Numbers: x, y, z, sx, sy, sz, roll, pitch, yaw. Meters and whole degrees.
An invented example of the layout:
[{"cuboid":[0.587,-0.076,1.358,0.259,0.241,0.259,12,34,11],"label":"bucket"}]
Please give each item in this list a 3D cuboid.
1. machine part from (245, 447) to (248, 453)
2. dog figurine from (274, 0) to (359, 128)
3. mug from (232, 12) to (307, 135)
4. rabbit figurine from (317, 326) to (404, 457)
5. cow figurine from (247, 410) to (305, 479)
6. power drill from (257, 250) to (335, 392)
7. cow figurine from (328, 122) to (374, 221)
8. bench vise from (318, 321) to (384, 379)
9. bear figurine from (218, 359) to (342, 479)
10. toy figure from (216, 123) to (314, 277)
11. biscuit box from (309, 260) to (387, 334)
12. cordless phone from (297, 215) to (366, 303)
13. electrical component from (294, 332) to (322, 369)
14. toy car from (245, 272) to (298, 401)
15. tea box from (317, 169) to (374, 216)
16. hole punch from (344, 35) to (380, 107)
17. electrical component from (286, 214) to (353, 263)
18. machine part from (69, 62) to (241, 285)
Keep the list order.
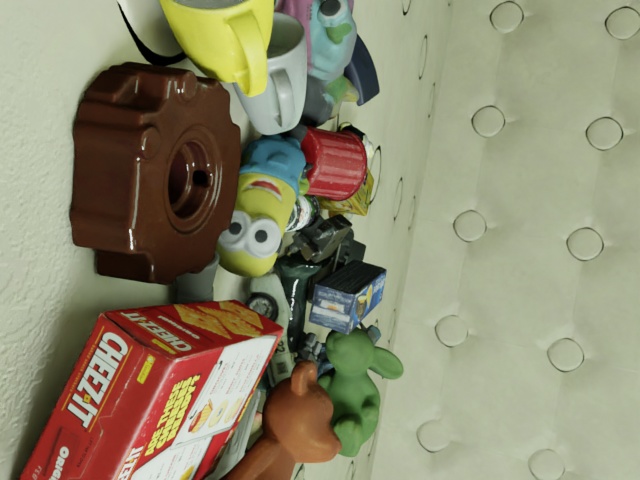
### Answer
[{"cuboid":[-0.116,0.317,0.648,0.139,0.084,0.039,-58,-173,-35],"label":"machine part"},{"cuboid":[0.000,-0.245,0.643,0.219,0.109,0.191,63,36,-72],"label":"dog figurine"},{"cuboid":[-0.045,-0.154,0.539,0.110,0.081,0.107,58,-14,32],"label":"mug"},{"cuboid":[0.053,0.205,0.797,0.159,0.121,0.170,-9,108,-42],"label":"rabbit figurine"},{"cuboid":[-0.068,0.334,0.776,0.127,0.086,0.194,-57,149,-21],"label":"cow figurine"},{"cuboid":[-0.036,0.114,0.803,0.232,0.086,0.207,-20,126,-69],"label":"power drill"},{"cuboid":[0.045,-0.117,0.941,0.098,0.068,0.167,50,49,-63],"label":"cow figurine"},{"cuboid":[0.047,0.219,0.978,0.223,0.129,0.240,-24,157,-44],"label":"bench vise"},{"cuboid":[-0.030,0.230,0.532,0.196,0.132,0.120,-45,153,-31],"label":"bear figurine"},{"cuboid":[-0.060,-0.046,0.590,0.089,0.082,0.180,67,33,-58],"label":"toy figure"},{"cuboid":[0.048,0.079,0.803,0.202,0.063,0.059,-21,123,-69],"label":"biscuit box"},{"cuboid":[-0.002,0.026,0.886,0.184,0.089,0.146,41,61,-59],"label":"cordless phone"},{"cuboid":[-0.023,0.175,0.728,0.063,0.021,0.094,68,41,-59],"label":"electrical component"},{"cuboid":[-0.052,0.137,0.661,0.073,0.056,0.201,136,-59,-83],"label":"toy car"},{"cuboid":[0.020,-0.090,0.814,0.169,0.098,0.068,34,68,-75],"label":"tea box"},{"cuboid":[0.037,-0.256,0.798,0.142,0.092,0.115,-48,141,-57],"label":"hole punch"},{"cuboid":[-0.001,-0.003,0.739,0.102,0.045,0.078,-28,154,-56],"label":"electrical component"},{"cuboid":[-0.119,-0.050,0.425,0.179,0.056,0.179,11,90,-76],"label":"machine part"}]
